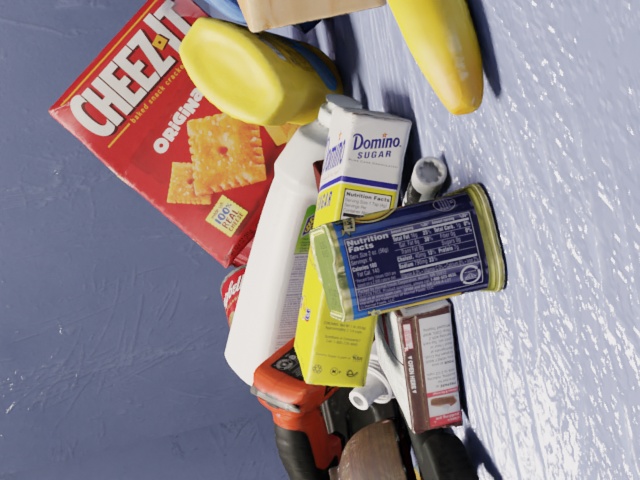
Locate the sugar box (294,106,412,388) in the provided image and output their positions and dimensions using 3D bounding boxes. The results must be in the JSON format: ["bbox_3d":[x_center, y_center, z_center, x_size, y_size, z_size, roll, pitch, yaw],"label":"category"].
[{"bbox_3d":[0.018,0.001,0.709,0.093,0.048,0.176,-127,43,-78],"label":"sugar box"}]

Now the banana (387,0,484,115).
[{"bbox_3d":[0.041,-0.141,0.525,0.198,0.037,0.069,-108,-7,-47],"label":"banana"}]

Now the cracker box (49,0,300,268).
[{"bbox_3d":[-0.112,-0.105,0.978,0.213,0.164,0.072,42,178,-10],"label":"cracker box"}]

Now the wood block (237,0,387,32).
[{"bbox_3d":[-0.022,-0.241,0.623,0.091,0.090,0.206,-111,11,-51],"label":"wood block"}]

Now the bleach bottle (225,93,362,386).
[{"bbox_3d":[-0.006,0.001,0.870,0.068,0.102,0.251,40,126,39],"label":"bleach bottle"}]

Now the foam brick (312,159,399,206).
[{"bbox_3d":[0.029,-0.022,0.788,0.051,0.053,0.078,-116,15,-67],"label":"foam brick"}]

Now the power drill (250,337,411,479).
[{"bbox_3d":[0.013,0.159,0.887,0.057,0.184,0.188,17,127,35],"label":"power drill"}]

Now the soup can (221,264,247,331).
[{"bbox_3d":[-0.054,0.081,1.036,0.068,0.068,0.102,84,171,-49],"label":"soup can"}]

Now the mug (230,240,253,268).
[{"bbox_3d":[-0.050,-0.015,1.108,0.082,0.093,0.117,21,129,49],"label":"mug"}]

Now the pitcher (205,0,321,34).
[{"bbox_3d":[-0.058,-0.241,0.869,0.243,0.149,0.145,-122,38,-63],"label":"pitcher"}]

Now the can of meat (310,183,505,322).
[{"bbox_3d":[0.043,0.009,0.573,0.102,0.084,0.057,156,101,-84],"label":"can of meat"}]

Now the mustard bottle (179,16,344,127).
[{"bbox_3d":[-0.031,-0.132,0.863,0.096,0.058,0.191,41,-162,14],"label":"mustard bottle"}]

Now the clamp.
[{"bbox_3d":[0.087,0.170,0.732,0.210,0.036,0.164,83,172,-72],"label":"clamp"}]

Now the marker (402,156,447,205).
[{"bbox_3d":[0.060,-0.022,0.659,0.121,0.020,0.020,99,158,-74],"label":"marker"}]

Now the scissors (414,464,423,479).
[{"bbox_3d":[0.105,0.270,0.880,0.096,0.016,0.202,-126,24,-79],"label":"scissors"}]

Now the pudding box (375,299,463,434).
[{"bbox_3d":[0.063,0.066,0.733,0.113,0.039,0.090,-112,11,-69],"label":"pudding box"}]
